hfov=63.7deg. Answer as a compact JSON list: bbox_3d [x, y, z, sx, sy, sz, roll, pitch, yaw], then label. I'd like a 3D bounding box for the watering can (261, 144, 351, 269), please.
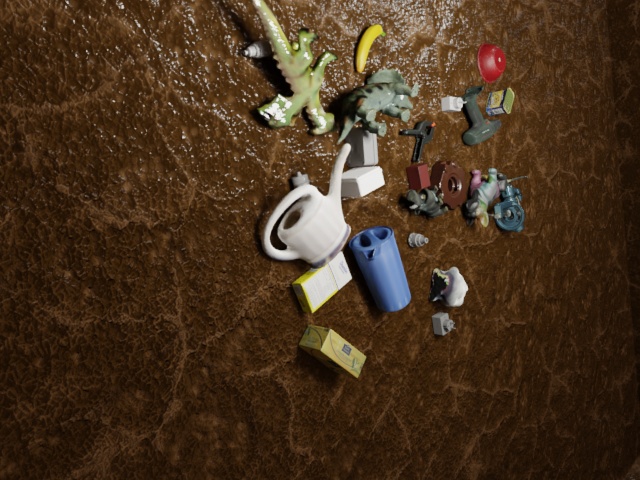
[{"bbox_3d":[0.004,-0.068,1.344,0.348,0.105,0.221,-46,126,-4],"label":"watering can"}]

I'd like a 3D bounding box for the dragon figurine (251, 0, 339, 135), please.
[{"bbox_3d":[-0.078,-0.401,1.316,0.406,0.123,0.244,28,80,-44],"label":"dragon figurine"}]

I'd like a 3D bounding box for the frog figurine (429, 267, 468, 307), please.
[{"bbox_3d":[0.471,0.166,1.792,0.159,0.121,0.140,13,61,-30],"label":"frog figurine"}]
